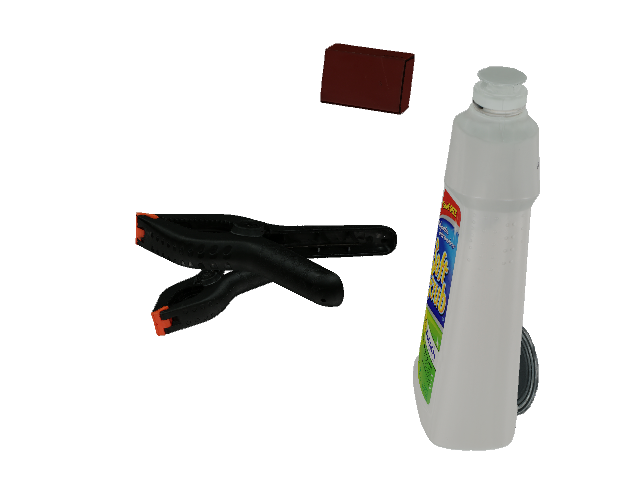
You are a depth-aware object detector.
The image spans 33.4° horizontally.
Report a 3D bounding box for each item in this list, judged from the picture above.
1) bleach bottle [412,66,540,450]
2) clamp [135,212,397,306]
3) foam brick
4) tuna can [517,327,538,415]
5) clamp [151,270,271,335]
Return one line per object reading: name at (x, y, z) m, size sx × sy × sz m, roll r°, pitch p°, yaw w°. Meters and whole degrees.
bleach bottle at (0.102, 0.009, 0.680) m, size 0.068 × 0.251 × 0.102 m, roll 0°, pitch 31°, yaw -1°
clamp at (-0.053, 0.007, 0.839) m, size 0.210 × 0.036 × 0.164 m, roll 7°, pitch 15°, yaw 10°
foam brick at (0.044, -0.150, 0.990) m, size 0.078 × 0.051 × 0.053 m, roll 10°, pitch 18°, yaw 12°
tuna can at (0.160, 0.115, 0.962) m, size 0.034 × 0.086 × 0.085 m, roll -11°, pitch -7°, yaw 42°
clamp at (-0.108, 0.051, 1.154) m, size 0.120 × 0.039 × 0.171 m, roll -5°, pitch 26°, yaw 35°
